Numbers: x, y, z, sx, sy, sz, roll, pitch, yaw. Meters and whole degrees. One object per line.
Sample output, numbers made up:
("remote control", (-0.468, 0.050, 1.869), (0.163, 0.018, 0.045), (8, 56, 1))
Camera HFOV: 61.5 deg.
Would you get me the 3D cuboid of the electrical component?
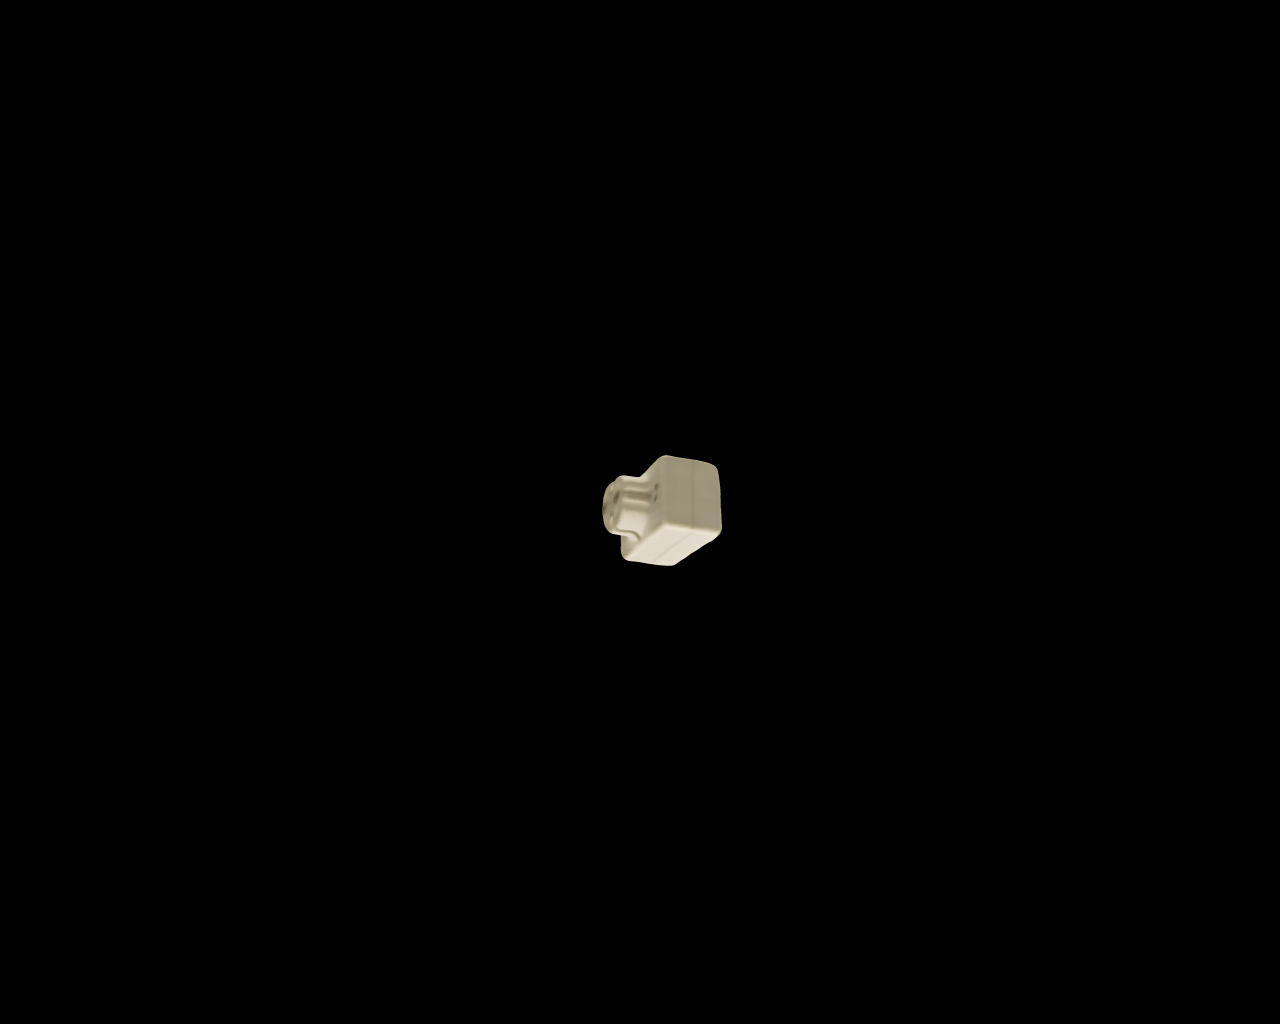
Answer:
("electrical component", (0.001, -0.003, 0.650), (0.077, 0.047, 0.065), (9, -24, -22))
